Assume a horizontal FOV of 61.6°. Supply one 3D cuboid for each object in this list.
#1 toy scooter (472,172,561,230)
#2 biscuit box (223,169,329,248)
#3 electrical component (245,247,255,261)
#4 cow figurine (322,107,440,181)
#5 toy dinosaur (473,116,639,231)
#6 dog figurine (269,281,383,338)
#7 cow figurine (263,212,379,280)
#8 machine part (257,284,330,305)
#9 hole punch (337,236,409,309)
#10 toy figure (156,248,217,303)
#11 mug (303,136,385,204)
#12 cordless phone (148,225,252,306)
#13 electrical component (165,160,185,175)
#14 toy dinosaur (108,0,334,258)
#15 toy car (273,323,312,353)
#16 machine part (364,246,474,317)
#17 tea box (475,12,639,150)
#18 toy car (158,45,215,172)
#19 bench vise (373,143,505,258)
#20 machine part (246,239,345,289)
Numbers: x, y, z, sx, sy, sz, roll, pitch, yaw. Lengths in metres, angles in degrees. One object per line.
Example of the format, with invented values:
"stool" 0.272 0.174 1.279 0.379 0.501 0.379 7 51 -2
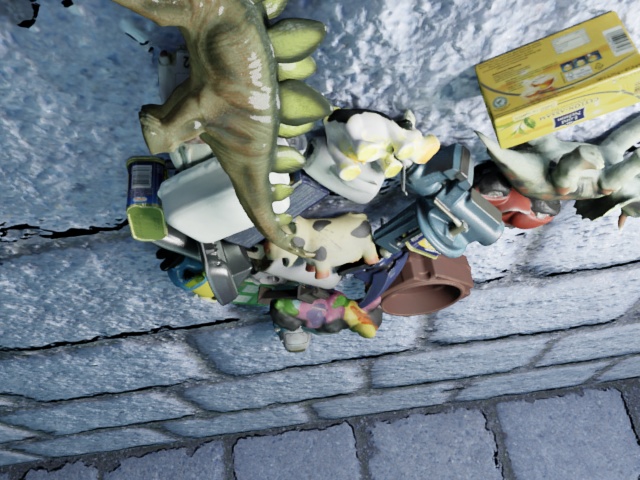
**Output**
"toy scooter" 0.316 -0.054 0.937 0.184 0.075 0.135 13 146 -27
"biscuit box" -0.078 -0.058 0.848 0.062 0.059 0.203 20 141 -42
"electrical component" -0.157 0.017 1.005 0.063 0.021 0.094 -10 152 6
"cow figurine" 0.082 -0.138 0.726 0.167 0.098 0.068 -10 152 -37
"toy dinosaur" 0.379 -0.105 0.827 0.405 0.131 0.192 6 149 -12
"dog figurine" 0.023 0.147 1.122 0.219 0.108 0.191 -3 161 45
"cow figurine" -0.002 -0.003 0.924 0.195 0.127 0.086 -13 -164 -18
"machine part" -0.055 0.108 1.067 0.139 0.039 0.084 -4 172 19
"hole punch" 0.112 0.061 1.026 0.116 0.092 0.142 -25 -174 37
"toy figure" -0.225 0.062 1.011 0.089 0.082 0.180 -15 148 17
"mug" 0.031 -0.098 0.758 0.107 0.110 0.080 18 118 -23
"cordless phone" -0.215 0.020 0.877 0.184 0.147 0.088 23 114 -34
"electrical component" -0.170 -0.090 0.789 0.102 0.045 0.078 -6 123 -7
"toy dinosaur" -0.089 -0.147 0.556 0.199 0.105 0.470 -13 131 -9
"toy car" -0.064 0.225 1.324 0.109 0.103 0.161 -3 149 -6
"machine part" 0.213 0.095 1.171 0.201 0.087 0.201 19 142 -37
"tea box" 0.288 -0.191 0.656 0.170 0.098 0.068 -17 149 20
"toy car" -0.154 -0.153 0.660 0.073 0.056 0.201 -2 151 -11
"bench vise" 0.165 -0.041 0.868 0.223 0.129 0.240 26 140 -27
"machine part" -0.038 0.041 1.022 0.243 0.079 0.079 19 142 -38
